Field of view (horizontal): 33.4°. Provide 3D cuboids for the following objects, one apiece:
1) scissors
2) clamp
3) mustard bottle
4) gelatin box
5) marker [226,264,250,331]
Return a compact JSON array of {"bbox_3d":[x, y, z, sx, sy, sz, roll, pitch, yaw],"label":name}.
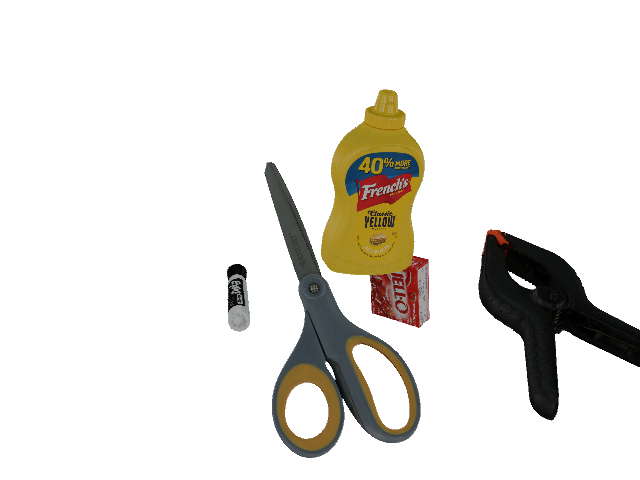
[{"bbox_3d":[-0.016,0.047,0.659,0.096,0.202,0.016,-32,-22,-12],"label":"scissors"},{"bbox_3d":[0.180,0.054,0.785,0.120,0.039,0.171,-3,45,-20],"label":"clamp"},{"bbox_3d":[0.058,-0.060,1.097,0.096,0.192,0.058,-1,24,-16],"label":"mustard bottle"},{"bbox_3d":[0.099,0.059,1.351,0.073,0.089,0.030,15,33,33],"label":"gelatin box"},{"bbox_3d":[-0.074,0.049,0.960,0.020,0.020,0.121,0,19,-5],"label":"marker"}]
